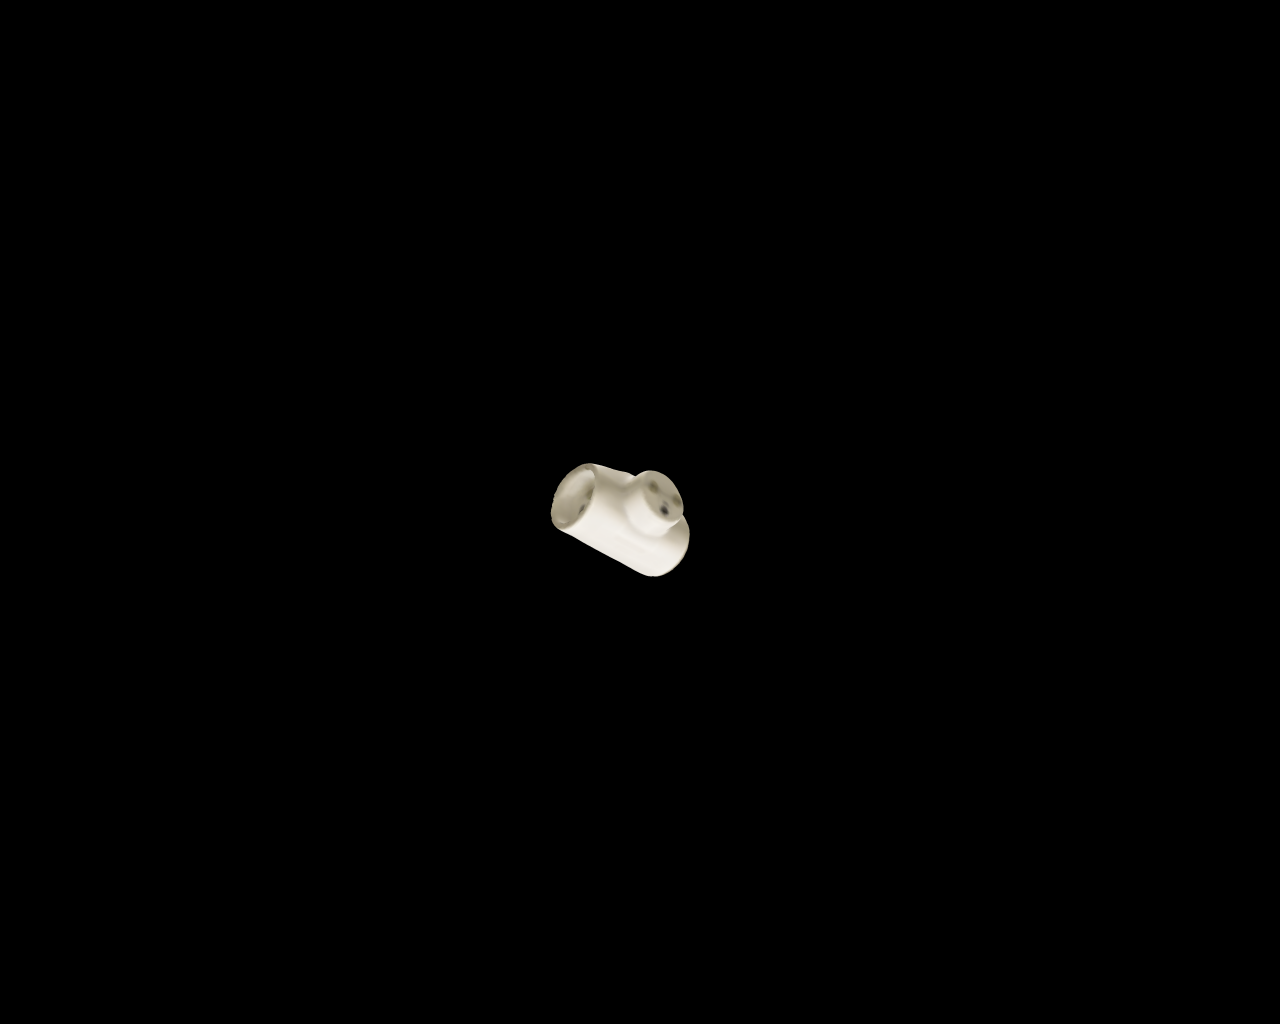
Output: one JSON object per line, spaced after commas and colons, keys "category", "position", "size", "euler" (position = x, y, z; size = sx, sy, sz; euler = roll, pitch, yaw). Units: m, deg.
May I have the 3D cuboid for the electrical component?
{"category": "electrical component", "position": [0.001, -0.003, 0.650], "size": [0.077, 0.043, 0.079], "euler": [29, -46, -33]}
